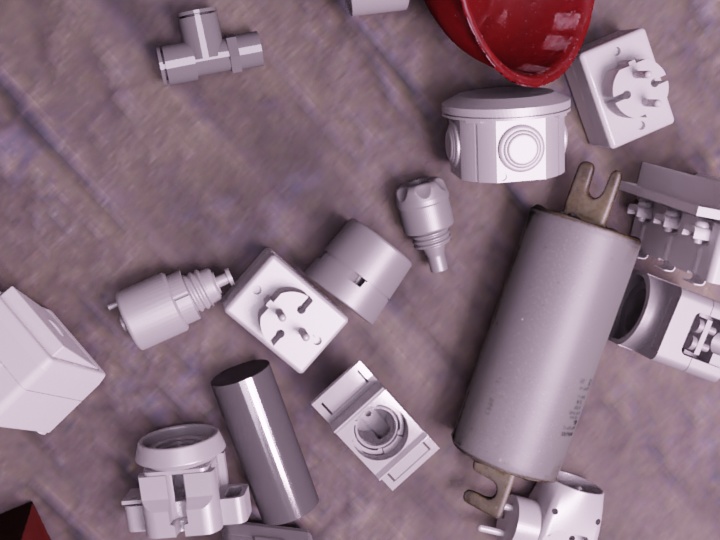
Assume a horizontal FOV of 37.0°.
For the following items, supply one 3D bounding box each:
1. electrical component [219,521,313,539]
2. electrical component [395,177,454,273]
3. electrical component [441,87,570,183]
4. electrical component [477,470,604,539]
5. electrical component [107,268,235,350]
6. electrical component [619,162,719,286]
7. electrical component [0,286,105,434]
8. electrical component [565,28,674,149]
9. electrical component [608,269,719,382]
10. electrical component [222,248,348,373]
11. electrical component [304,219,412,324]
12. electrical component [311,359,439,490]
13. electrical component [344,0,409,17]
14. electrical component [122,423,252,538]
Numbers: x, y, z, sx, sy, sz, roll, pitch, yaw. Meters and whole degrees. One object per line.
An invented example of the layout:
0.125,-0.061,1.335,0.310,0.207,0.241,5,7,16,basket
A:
-0.069,0.220,0.714,0.062,0.061,0.096,10,105,-12,electrical component
0.045,-0.028,0.703,0.035,0.035,0.061,-16,104,-7,electrical component
0.092,-0.087,0.680,0.080,0.080,0.051,-6,106,-9,electrical component
0.121,0.178,0.747,0.079,0.043,0.077,16,96,-13,electrical component
-0.117,0.020,0.678,0.078,0.040,0.040,-24,103,-6,electrical component
0.220,-0.028,0.691,0.079,0.121,0.063,9,100,-12,electrical component
-0.199,0.055,0.645,0.061,0.096,0.061,-44,75,-1,electrical component
0.172,-0.116,0.690,0.047,0.077,0.065,-24,103,-5,electrical component
0.201,0.033,0.714,0.056,0.089,0.050,20,95,-13,electrical component
-0.046,0.028,0.674,0.066,0.077,0.047,41,90,-14,electrical component
0.000,0.000,0.690,0.055,0.055,0.047,38,87,-14,electrical component
0.008,0.098,0.702,0.042,0.064,0.081,-42,104,-2,electrical component
0.010,-0.202,0.636,0.064,0.099,0.099,-13,102,-2,electrical component
-0.113,0.133,0.688,0.078,0.058,0.057,-6,99,5,electrical component
